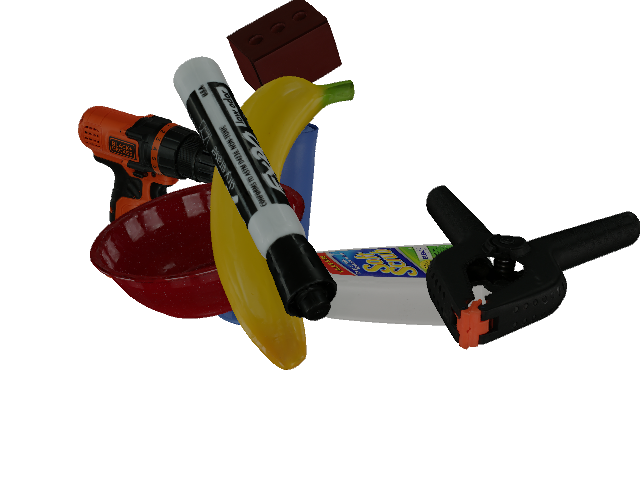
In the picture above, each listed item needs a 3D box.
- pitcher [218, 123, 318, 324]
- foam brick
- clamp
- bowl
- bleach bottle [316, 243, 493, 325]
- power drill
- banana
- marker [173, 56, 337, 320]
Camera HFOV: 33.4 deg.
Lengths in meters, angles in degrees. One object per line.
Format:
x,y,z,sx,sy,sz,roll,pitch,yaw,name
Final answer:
-0.072,-0.022,1.274,0.145,0.243,0.148,12,17,37,pitcher
-0.030,-0.165,0.926,0.078,0.051,0.053,-31,45,-10,foam brick
0.123,0.012,0.760,0.165,0.036,0.209,12,28,26,clamp
-0.085,0.012,0.795,0.162,0.055,0.162,-11,25,5,bowl
0.048,0.047,1.084,0.250,0.068,0.102,-1,29,-9,bleach bottle
-0.163,-0.035,1.088,0.185,0.188,0.057,20,32,26,power drill
-0.027,-0.024,0.588,0.069,0.197,0.037,9,-32,3,banana
-0.024,-0.020,0.377,0.020,0.121,0.020,-19,-36,-14,marker
